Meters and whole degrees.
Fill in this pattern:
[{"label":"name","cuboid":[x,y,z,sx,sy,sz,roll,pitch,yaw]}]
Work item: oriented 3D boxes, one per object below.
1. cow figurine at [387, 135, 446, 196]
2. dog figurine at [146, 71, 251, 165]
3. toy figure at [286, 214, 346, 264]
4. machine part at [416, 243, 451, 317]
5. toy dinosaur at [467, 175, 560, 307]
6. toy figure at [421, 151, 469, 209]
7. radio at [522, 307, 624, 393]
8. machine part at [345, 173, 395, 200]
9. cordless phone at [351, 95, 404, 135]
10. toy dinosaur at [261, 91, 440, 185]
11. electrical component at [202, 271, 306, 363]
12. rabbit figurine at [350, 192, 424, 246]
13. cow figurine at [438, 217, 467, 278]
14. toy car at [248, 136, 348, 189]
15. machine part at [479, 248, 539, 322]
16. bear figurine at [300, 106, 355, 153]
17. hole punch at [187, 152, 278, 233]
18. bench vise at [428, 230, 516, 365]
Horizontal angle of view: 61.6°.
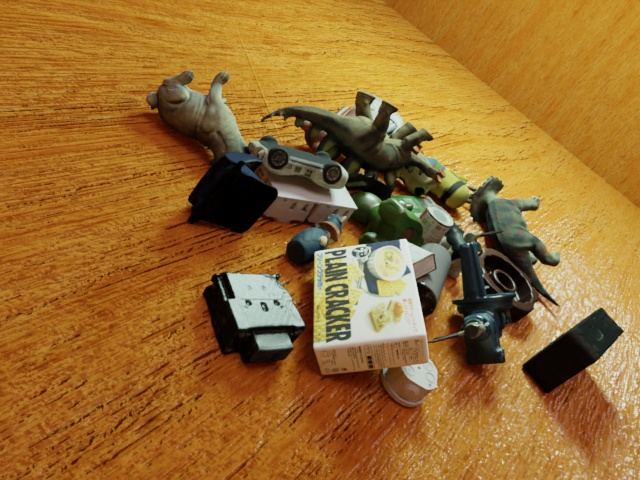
[{"label":"cow figurine","cuboid":[0.208,-0.192,1.356,0.195,0.127,0.085,47,32,-8]},{"label":"dog figurine","cuboid":[-0.224,-0.205,1.004,0.172,0.121,0.190,-12,68,-7]},{"label":"toy figure","cuboid":[-0.004,-0.004,0.968,0.064,0.057,0.154,23,31,24]},{"label":"machine part","cuboid":[0.203,0.073,1.038,0.079,0.079,0.243,38,34,3]},{"label":"toy dinosaur","cuboid":[0.486,-0.019,1.378,0.192,0.131,0.405,9,44,-15]},{"label":"toy figure","cuboid":[0.313,-0.155,1.420,0.180,0.082,0.089,42,44,2]},{"label":"radio","cuboid":[0.518,0.217,1.087,0.229,0.131,0.073,-12,58,-48]},{"label":"machine part","cuboid":[0.101,-0.115,1.147,0.138,0.084,0.039,17,71,-45]},{"label":"cordless phone","cuboid":[0.128,-0.317,1.459,0.147,0.088,0.184,44,38,13]},{"label":"toy dinosaur","cuboid":[0.094,-0.215,1.177,0.471,0.198,0.105,23,9,-32]},{"label":"electrical component","cuboid":[-0.089,0.108,0.754,0.115,0.058,0.134,1,45,-38]},{"label":"rabbit figurine","cuboid":[0.130,-0.050,1.098,0.159,0.121,0.170,-1,32,-41]},{"label":"cow figurine","cuboid":[0.287,-0.004,1.189,0.068,0.098,0.167,17,41,-23]},{"label":"toy car","cuboid":[-0.039,-0.141,0.994,0.201,0.056,0.074,11,25,-30]},{"label":"machine part","cuboid":[0.403,0.101,1.200,0.179,0.056,0.179,23,36,-18]},{"label":"bear figurine","cuboid":[0.035,-0.242,1.275,0.196,0.132,0.120,-25,75,-28]},{"label":"hole punch","cuboid":[-0.149,-0.088,0.886,0.115,0.142,0.092,21,35,-45]},{"label":"bench vise","cuboid":[0.293,0.104,1.002,0.223,0.129,0.240,1,80,-51]}]
